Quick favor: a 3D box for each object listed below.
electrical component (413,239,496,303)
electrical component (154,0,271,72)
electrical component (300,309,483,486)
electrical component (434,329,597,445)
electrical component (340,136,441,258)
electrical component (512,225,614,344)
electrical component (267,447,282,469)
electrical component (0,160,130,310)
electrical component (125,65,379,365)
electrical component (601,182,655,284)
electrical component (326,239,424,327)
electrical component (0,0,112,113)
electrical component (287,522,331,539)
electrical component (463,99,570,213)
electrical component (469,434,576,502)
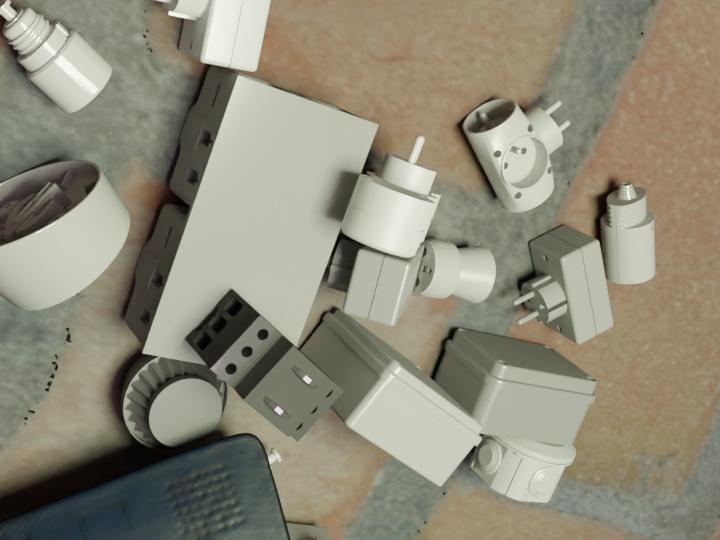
[{"bbox_3d":[0.069,0.001,0.822,0.055,0.045,0.045,7,105,-30],"label":"electrical component"},{"bbox_3d":[-0.098,-0.173,0.664,0.076,0.047,0.083,5,106,-30],"label":"electrical component"},{"bbox_3d":[0.019,0.093,0.793,0.109,0.109,0.056,38,91,-33],"label":"electrical component"},{"bbox_3d":[0.124,0.094,0.868,0.113,0.078,0.057,13,105,-31],"label":"electrical component"},{"bbox_3d":[0.029,-0.057,0.732,0.052,0.138,0.073,21,99,4],"label":"electrical component"},{"bbox_3d":[0.157,0.019,0.875,0.076,0.047,0.083,-25,118,-17],"label":"electrical component"},{"bbox_3d":[-0.094,0.157,0.796,0.078,0.040,0.040,-31,120,-15],"label":"electrical component"},{"bbox_3d":[-0.191,-0.026,0.642,0.099,0.099,0.064,-41,129,-9],"label":"electrical component"},{"bbox_3d":[-0.077,-0.031,0.722,0.105,0.060,0.186,15,101,-32],"label":"electrical component"},{"bbox_3d":[0.222,-0.034,0.892,0.043,0.043,0.081,-19,117,-21],"label":"electrical component"},{"bbox_3d":[0.000,0.000,0.773,0.076,0.083,0.047,16,103,7],"label":"electrical component"},{"bbox_3d":[-0.184,-0.129,0.639,0.040,0.040,0.078,-48,123,-5],"label":"electrical component"},{"bbox_3d":[-0.049,0.250,0.823,0.048,0.099,0.099,11,103,-18],"label":"electrical component"},{"bbox_3d":[0.127,-0.097,0.816,0.079,0.044,0.077,-38,122,-10],"label":"electrical component"},{"bbox_3d":[0.135,0.153,0.896,0.080,0.080,0.051,12,107,-31],"label":"electrical component"}]
